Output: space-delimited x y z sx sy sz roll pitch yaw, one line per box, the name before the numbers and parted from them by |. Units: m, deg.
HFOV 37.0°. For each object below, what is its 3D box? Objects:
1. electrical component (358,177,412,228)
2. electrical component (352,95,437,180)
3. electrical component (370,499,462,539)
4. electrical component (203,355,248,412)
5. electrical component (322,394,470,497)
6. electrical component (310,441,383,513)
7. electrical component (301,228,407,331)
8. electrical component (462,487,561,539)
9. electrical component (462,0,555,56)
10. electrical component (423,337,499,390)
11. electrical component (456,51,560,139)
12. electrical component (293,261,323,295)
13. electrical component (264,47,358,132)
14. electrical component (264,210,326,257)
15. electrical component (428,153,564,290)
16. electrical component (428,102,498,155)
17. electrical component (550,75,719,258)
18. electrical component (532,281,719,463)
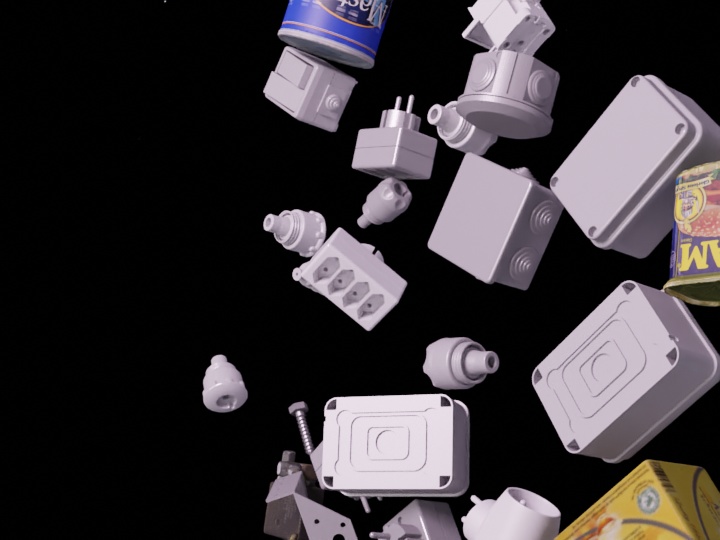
electrical component | 0.020 -0.060 1.026 0.061 0.035 0.035 -40 49 40
electrical component | 0.036 -0.128 1.018 0.066 0.047 0.076 5 82 53
electrical component | 0.040 0.224 0.865 0.047 0.077 0.065 -47 45 32
electrical component | -0.150 0.121 1.175 0.048 0.048 0.062 -51 36 28
electrical component | 0.031 0.145 0.884 0.113 0.057 0.078 -4 72 20
electrical component | 0.001 0.178 0.956 0.065 0.047 0.076 -51 43 28
electrical component | 0.000 0.000 1.006 0.047 0.083 0.075 -47 7 32
electrical component | 0.105 0.200 0.816 0.079 0.044 0.077 33 104 52
electrical component | 0.133 -0.217 0.930 0.081 0.042 0.063 -49 47 31
electrical component | 0.086 0.077 0.886 0.062 0.043 0.043 -8 71 49
electrical component | 0.123 -0.143 0.886 0.080 0.080 0.051 5 77 53
electrical component | -0.033 0.005 1.041 0.040 0.078 0.040 -1 88 43
electrical component | -0.053 -0.192 1.144 0.096 0.061 0.061 41 110 50
electrical component | -0.069 -0.042 1.112 0.048 0.062 0.048 -22 61 47
electrical component | 0.113 -0.039 0.886 0.100 0.048 0.099 35 106 52
electrical component | 0.088 -0.127 0.939 0.043 0.062 0.043 -22 61 47
electrical component | 0.202 -0.074 0.778 0.113 0.057 0.078 -54 42 26
electrical component | 0.186 0.072 0.747 0.113 0.057 0.078 -50 43 29
